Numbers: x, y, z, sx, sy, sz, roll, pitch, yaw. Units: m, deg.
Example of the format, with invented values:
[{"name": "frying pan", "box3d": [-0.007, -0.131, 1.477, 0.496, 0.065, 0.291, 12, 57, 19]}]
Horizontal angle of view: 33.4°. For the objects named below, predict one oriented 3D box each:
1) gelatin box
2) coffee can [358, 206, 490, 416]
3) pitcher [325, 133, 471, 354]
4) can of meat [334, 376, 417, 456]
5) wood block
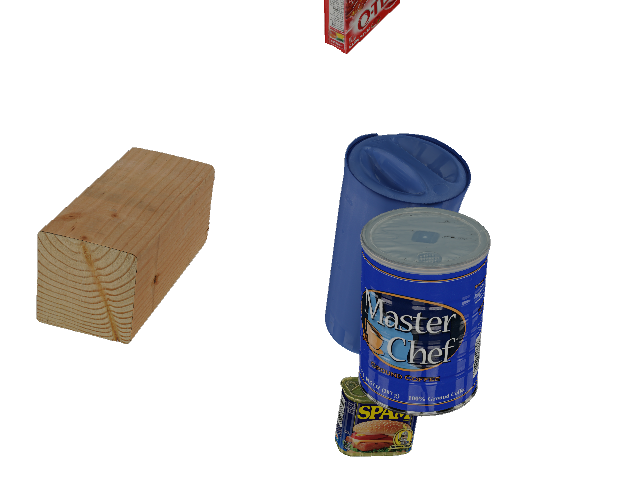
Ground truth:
[{"name": "gelatin box", "box3d": [0.040, -0.226, 0.973, 0.030, 0.089, 0.073, 31, -31, 22]}, {"name": "coffee can", "box3d": [0.083, 0.057, 0.876, 0.103, 0.140, 0.103, 0, 28, 0]}, {"name": "pitcher", "box3d": [0.076, 0.017, 1.167, 0.145, 0.243, 0.149, 26, 41, 20]}, {"name": "can of meat", "box3d": [0.071, 0.221, 1.334, 0.102, 0.084, 0.057, 2, 22, -14]}, {"name": "wood block", "box3d": [-0.174, -0.003, 0.986, 0.090, 0.091, 0.206, 13, 27, 8]}]
